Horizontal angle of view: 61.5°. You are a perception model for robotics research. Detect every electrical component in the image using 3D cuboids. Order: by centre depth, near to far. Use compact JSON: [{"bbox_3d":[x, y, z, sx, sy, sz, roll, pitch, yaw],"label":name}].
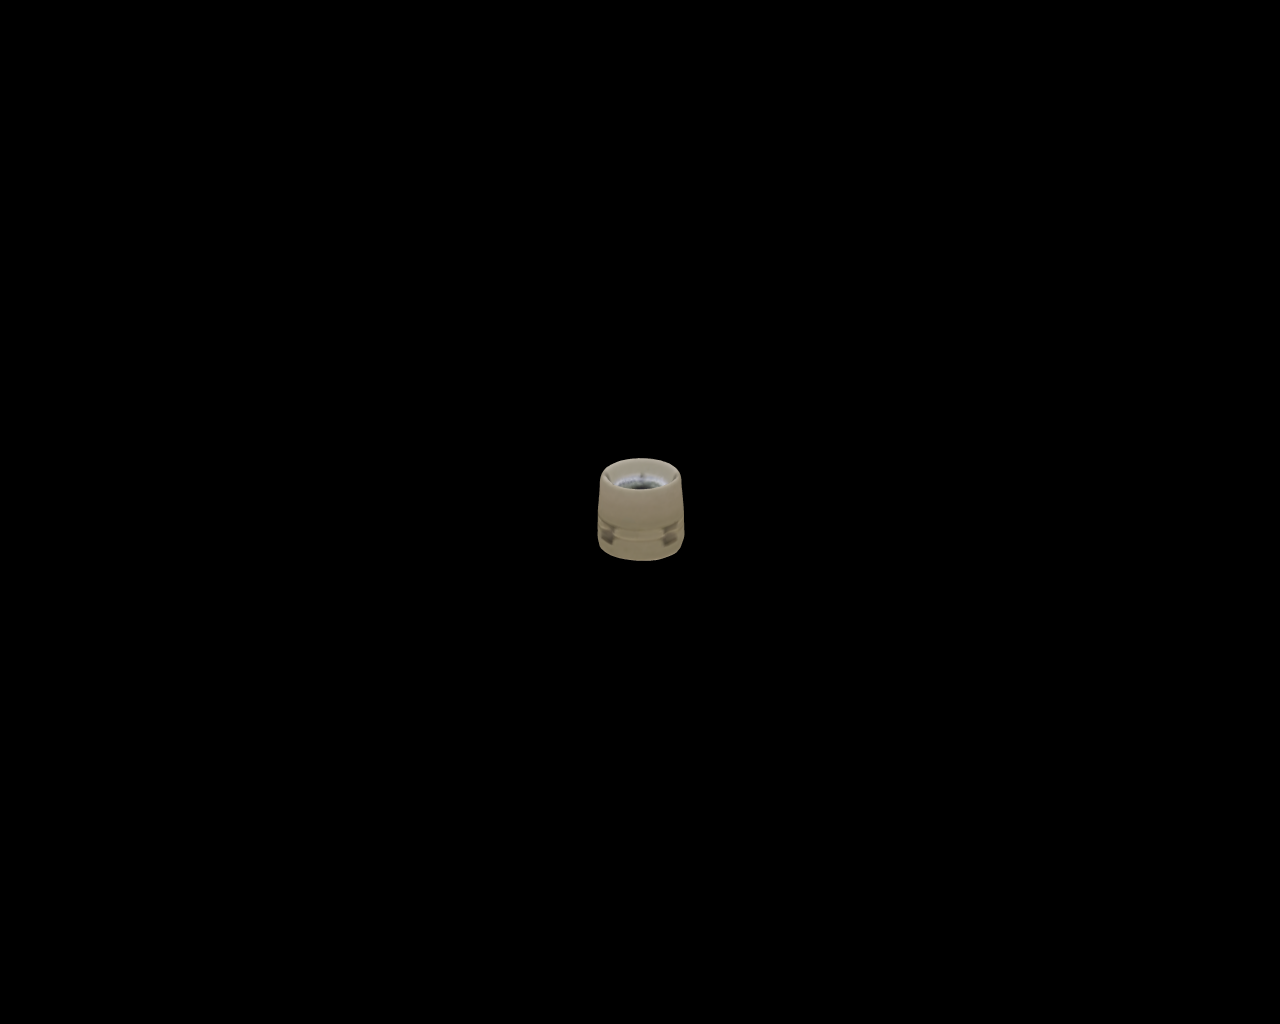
[{"bbox_3d":[0.001,-0.003,0.650,0.055,0.047,0.055,0,27,0],"label":"electrical component"}]
